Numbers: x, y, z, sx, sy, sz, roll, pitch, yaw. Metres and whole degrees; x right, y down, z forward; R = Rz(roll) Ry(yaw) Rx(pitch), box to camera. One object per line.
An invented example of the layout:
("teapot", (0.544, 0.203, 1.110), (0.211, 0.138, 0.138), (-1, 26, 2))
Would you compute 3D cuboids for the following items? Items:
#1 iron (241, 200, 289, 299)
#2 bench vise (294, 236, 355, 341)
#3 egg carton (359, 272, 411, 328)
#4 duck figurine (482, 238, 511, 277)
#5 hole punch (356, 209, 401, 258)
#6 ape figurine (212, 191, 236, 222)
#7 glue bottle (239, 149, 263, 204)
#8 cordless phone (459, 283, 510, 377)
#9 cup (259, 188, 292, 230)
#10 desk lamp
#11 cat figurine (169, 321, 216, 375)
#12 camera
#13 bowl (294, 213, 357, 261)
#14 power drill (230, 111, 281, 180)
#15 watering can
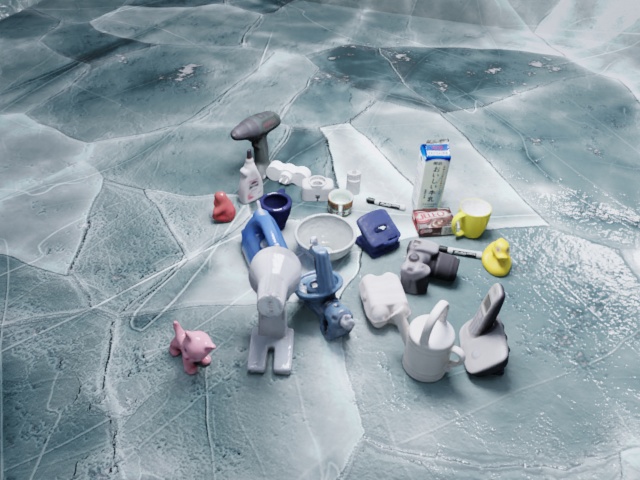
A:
("iron", (-0.125, 0.019, 1.463), (0.119, 0.141, 0.257), (-13, 43, -17))
("bench vise", (0.022, 0.106, 1.309), (0.206, 0.220, 0.122), (31, 48, 29))
("egg carton", (0.154, 0.143, 1.388), (0.107, 0.069, 0.150), (-6, 41, -9))
("duck figurine", (0.475, 0.033, 1.521), (0.077, 0.086, 0.104), (4, 41, 2))
("hole punch", (0.161, -0.021, 1.563), (0.109, 0.091, 0.100), (-24, 47, -27))
("ape figurine", (-0.279, -0.100, 1.630), (0.076, 0.092, 0.078), (22, 44, 21))
("glue bottle", (-0.205, -0.191, 1.677), (0.037, 0.173, 0.078), (32, 49, 30))
("cordless phone", (0.369, 0.196, 1.249), (0.094, 0.185, 0.147), (1, 41, -2))
("cup", (-0.121, -0.083, 1.616), (0.091, 0.095, 0.118), (9, 41, 8))
("desk lamp", (-0.101, 0.150, 1.256), (0.118, 0.214, 0.203), (1, 41, -1))
("cat figurine", (-0.278, 0.223, 1.235), (0.067, 0.118, 0.127), (-31, 51, -32))
("camera", (0.283, 0.064, 1.463), (0.136, 0.101, 0.143), (14, 42, 13))
("bowl", (0.014, 0.005, 1.537), (0.167, 0.075, 0.167), (2, 41, -1))
("power drill", (-0.196, -0.293, 1.770), (0.075, 0.208, 0.230), (19, 43, 19))
("watering can", (0.229, 0.205, 1.225), (0.172, 0.194, 0.101), (12, 42, 11))
